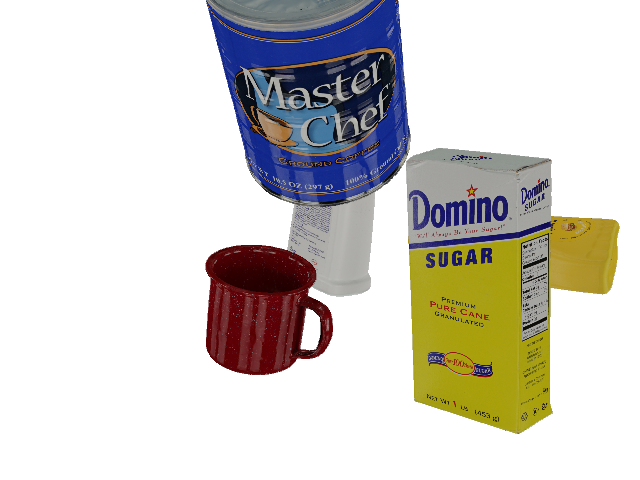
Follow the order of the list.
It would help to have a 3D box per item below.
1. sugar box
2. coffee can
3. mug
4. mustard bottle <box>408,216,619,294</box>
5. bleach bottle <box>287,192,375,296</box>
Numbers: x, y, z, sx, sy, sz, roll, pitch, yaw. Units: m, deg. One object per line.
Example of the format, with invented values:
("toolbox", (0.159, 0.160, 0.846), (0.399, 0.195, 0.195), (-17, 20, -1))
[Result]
("sugar box", (0.105, 0.031, 0.709), (0.094, 0.176, 0.048), (10, 22, 44))
("coffee can", (-0.004, -0.102, 0.598), (0.103, 0.102, 0.140), (0, -38, 9))
("mug", (-0.043, 0.063, 0.896), (0.117, 0.081, 0.093), (17, 26, 20))
("mustard bottle", (0.176, 0.006, 0.994), (0.192, 0.058, 0.096), (5, 28, 19))
("bleach bottle", (0.022, -0.074, 1.144), (0.067, 0.251, 0.103), (-7, 24, -40))
